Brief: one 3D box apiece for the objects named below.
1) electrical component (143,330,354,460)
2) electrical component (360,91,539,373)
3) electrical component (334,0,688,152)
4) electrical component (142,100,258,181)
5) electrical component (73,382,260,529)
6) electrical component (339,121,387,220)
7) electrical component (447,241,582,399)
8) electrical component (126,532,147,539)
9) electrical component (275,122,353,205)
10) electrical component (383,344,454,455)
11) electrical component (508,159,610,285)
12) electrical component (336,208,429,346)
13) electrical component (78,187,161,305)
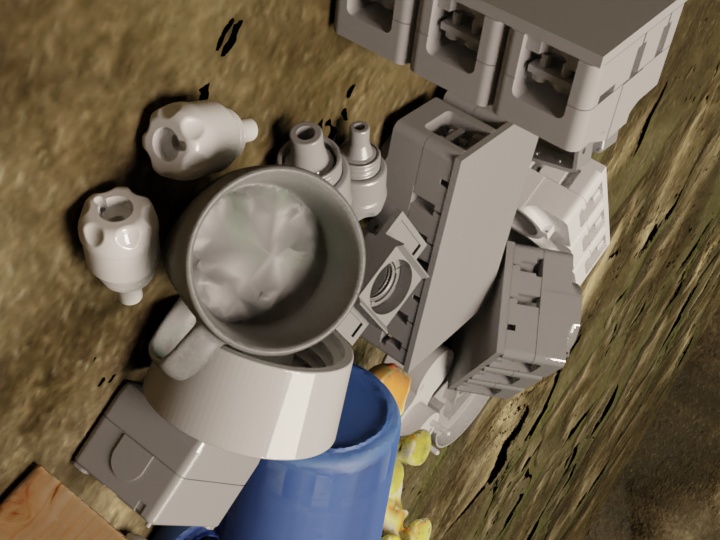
[{"bbox_3d":[-0.055,0.047,0.575,0.108,0.108,0.060,-10,123,-60],"label":"electrical component"},{"bbox_3d":[0.056,-0.034,0.743,0.105,0.060,0.186,-36,149,-40],"label":"electrical component"},{"bbox_3d":[0.072,-0.127,0.541,0.089,0.150,0.061,-39,149,-37],"label":"electrical component"},{"bbox_3d":[-0.069,-0.061,0.495,0.061,0.035,0.035,-23,140,-57],"label":"electrical component"},{"bbox_3d":[-0.101,0.103,0.606,0.061,0.062,0.096,-57,157,-1],"label":"electrical component"},{"bbox_3d":[-0.001,-0.060,0.632,0.035,0.035,0.061,-41,150,-33],"label":"electrical component"},{"bbox_3d":[0.123,0.045,0.870,0.150,0.062,0.089,120,-21,-71],"label":"electrical component"},{"bbox_3d":[-0.147,0.196,0.659,0.062,0.048,0.048,-39,152,-18],"label":"electrical component"},{"bbox_3d":[-0.027,-0.052,0.580,0.043,0.043,0.062,-45,153,-26],"label":"electrical component"},{"bbox_3d":[0.041,0.125,0.899,0.138,0.074,0.052,-61,157,9],"label":"electrical component"},{"bbox_3d":[0.146,-0.047,0.867,0.061,0.089,0.150,-53,157,-9],"label":"electrical component"},{"bbox_3d":[0.000,0.000,0.670,0.081,0.064,0.042,-53,141,-10],"label":"electrical component"},{"bbox_3d":[-0.108,-0.007,0.488,0.035,0.035,0.061,-42,154,-32],"label":"electrical component"}]
